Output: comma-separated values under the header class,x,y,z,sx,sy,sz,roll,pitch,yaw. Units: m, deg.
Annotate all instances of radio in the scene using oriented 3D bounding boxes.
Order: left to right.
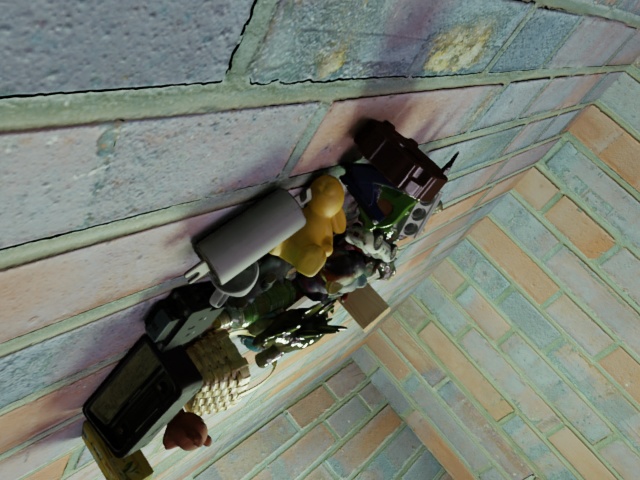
class,x,y,z,sx,sy,sz,roll,pitch,yaw
radio,-0.331,0.291,1.006,0.229,0.131,0.073,-47,164,19

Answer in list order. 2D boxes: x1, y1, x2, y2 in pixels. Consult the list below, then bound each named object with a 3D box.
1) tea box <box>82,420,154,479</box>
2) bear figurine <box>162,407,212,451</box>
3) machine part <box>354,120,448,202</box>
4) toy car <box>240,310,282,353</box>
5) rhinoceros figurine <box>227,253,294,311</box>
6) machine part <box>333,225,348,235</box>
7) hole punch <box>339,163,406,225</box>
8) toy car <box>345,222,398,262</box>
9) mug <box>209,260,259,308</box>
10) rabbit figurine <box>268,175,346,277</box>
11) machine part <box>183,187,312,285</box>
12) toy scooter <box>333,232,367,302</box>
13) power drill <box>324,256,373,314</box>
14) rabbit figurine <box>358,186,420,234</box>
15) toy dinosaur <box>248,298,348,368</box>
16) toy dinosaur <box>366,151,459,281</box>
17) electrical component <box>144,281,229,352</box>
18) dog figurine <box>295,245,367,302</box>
class,x,y,z,sx,sy,sz,roll,pitch,yaw
tea box,-0.425,0.447,1.123,0.068,0.170,0.098,-27,159,-40
bear figurine,-0.327,0.379,1.128,0.132,0.196,0.120,-38,166,-9
machine part,0.143,-0.138,0.932,0.056,0.179,0.179,-50,161,22
toy car,-0.123,0.249,1.420,0.162,0.103,0.109,-37,164,-10
rhinoceros figurine,-0.104,0.068,1.055,0.190,0.073,0.112,-40,162,-5
machine part,-0.002,-0.003,1.150,0.139,0.039,0.084,-35,160,29
hole punch,0.103,-0.101,0.985,0.092,0.116,0.142,-41,178,18
toy car,0.121,0.010,1.240,0.056,0.074,0.201,-63,152,-2
mug,-0.150,0.071,0.934,0.109,0.081,0.107,-63,175,-11
rabbit figurine,-0.004,-0.034,0.967,0.173,0.122,0.162,-65,161,12
machine part,-0.109,-0.007,0.849,0.243,0.079,0.079,-37,163,-18
toy scooter,0.047,0.071,1.294,0.184,0.135,0.075,-37,162,-19
power drill,0.087,0.131,1.629,0.207,0.086,0.232,-37,162,-1
rabbit figurine,0.153,-0.089,1.156,0.170,0.121,0.159,-49,162,-58
toy dinosaur,-0.058,0.196,1.180,0.199,0.105,0.471,-26,174,22
toy dinosaur,0.197,-0.061,1.350,0.192,0.131,0.404,-30,154,-34
electrical component,-0.241,0.135,0.947,0.115,0.058,0.134,-52,161,25
dog figurine,0.012,0.071,1.127,0.192,0.108,0.219,-19,174,15
